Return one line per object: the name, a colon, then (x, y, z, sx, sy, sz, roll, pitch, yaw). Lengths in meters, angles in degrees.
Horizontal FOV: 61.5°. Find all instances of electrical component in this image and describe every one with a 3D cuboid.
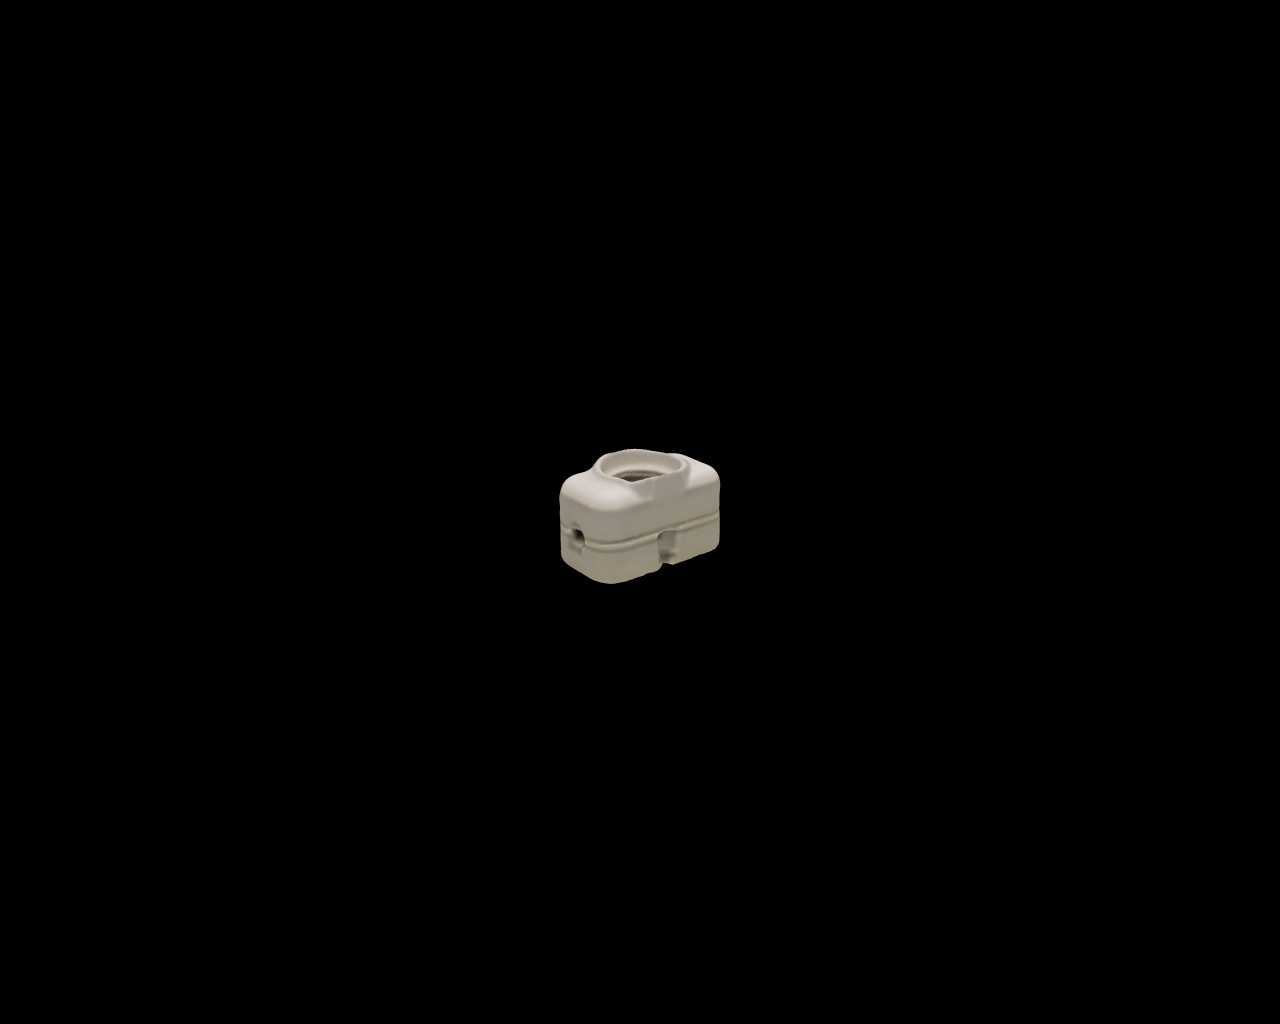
electrical component: (0.001, -0.003, 0.650, 0.095, 0.059, 0.054, -16, 27, -34)
